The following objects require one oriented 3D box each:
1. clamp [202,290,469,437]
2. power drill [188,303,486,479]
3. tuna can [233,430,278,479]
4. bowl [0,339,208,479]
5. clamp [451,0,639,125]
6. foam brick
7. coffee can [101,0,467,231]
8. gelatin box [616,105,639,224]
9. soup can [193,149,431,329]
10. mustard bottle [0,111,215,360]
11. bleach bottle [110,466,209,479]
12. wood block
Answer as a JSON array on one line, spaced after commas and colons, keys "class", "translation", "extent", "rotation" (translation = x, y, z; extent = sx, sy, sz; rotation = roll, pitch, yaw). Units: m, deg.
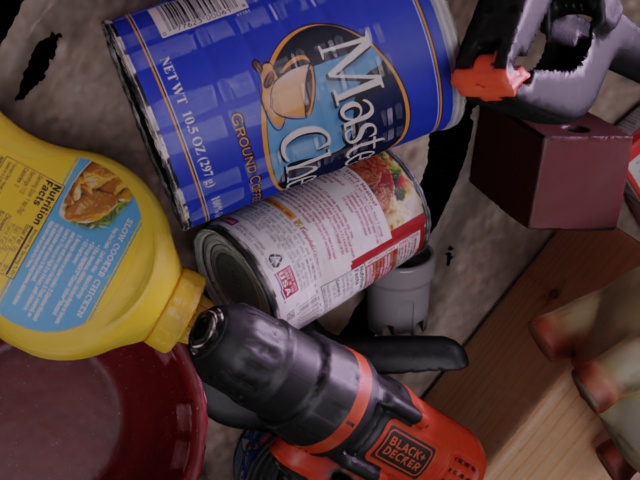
[{"class": "clamp", "translation": [-0.017, 0.084, 0.573], "extent": [0.171, 0.039, 0.120], "rotation": [21, 87, -4]}, {"class": "power drill", "translation": [-0.026, 0.135, 0.505], "extent": [0.184, 0.057, 0.187], "rotation": [34, 93, -32]}, {"class": "tuna can", "translation": [-0.007, 0.134, 0.625], "extent": [0.086, 0.034, 0.086], "rotation": [-7, 113, -16]}, {"class": "bowl", "translation": [-0.140, 0.093, 0.534], "extent": [0.162, 0.055, 0.162], "rotation": [2, 84, -16]}, {"class": "clamp", "translation": [0.124, -0.126, 0.512], "extent": [0.209, 0.036, 0.164], "rotation": [-34, 119, -44]}, {"class": "foam brick", "translation": [0.121, -0.042, 0.572], "extent": [0.053, 0.078, 0.051], "rotation": [-1, 113, -18]}, {"class": "coffee can", "translation": [-0.017, -0.077, 0.498], "extent": [0.140, 0.103, 0.103], "rotation": [-22, 116, -9]}, {"class": "gelatin box", "translation": [0.212, -0.044, 0.628], "extent": [0.073, 0.030, 0.089], "rotation": [-40, 118, -1]}, {"class": "soup can", "translation": [-0.004, 0.001, 0.536], "extent": [0.102, 0.069, 0.068], "rotation": [-31, 119, -27]}, {"class": "mustard bottle", "translation": [-0.127, 0.000, 0.488], "extent": [0.191, 0.058, 0.096], "rotation": [29, 76, -10]}, {"class": "bleach bottle", "translation": [-0.062, 0.223, 0.629], "extent": [0.102, 0.068, 0.251], "rotation": [-21, 114, -11]}, {"class": "wood block", "translation": [0.135, 0.095, 0.625], "extent": [0.090, 0.091, 0.206], "rotation": [33, 98, -26]}]
